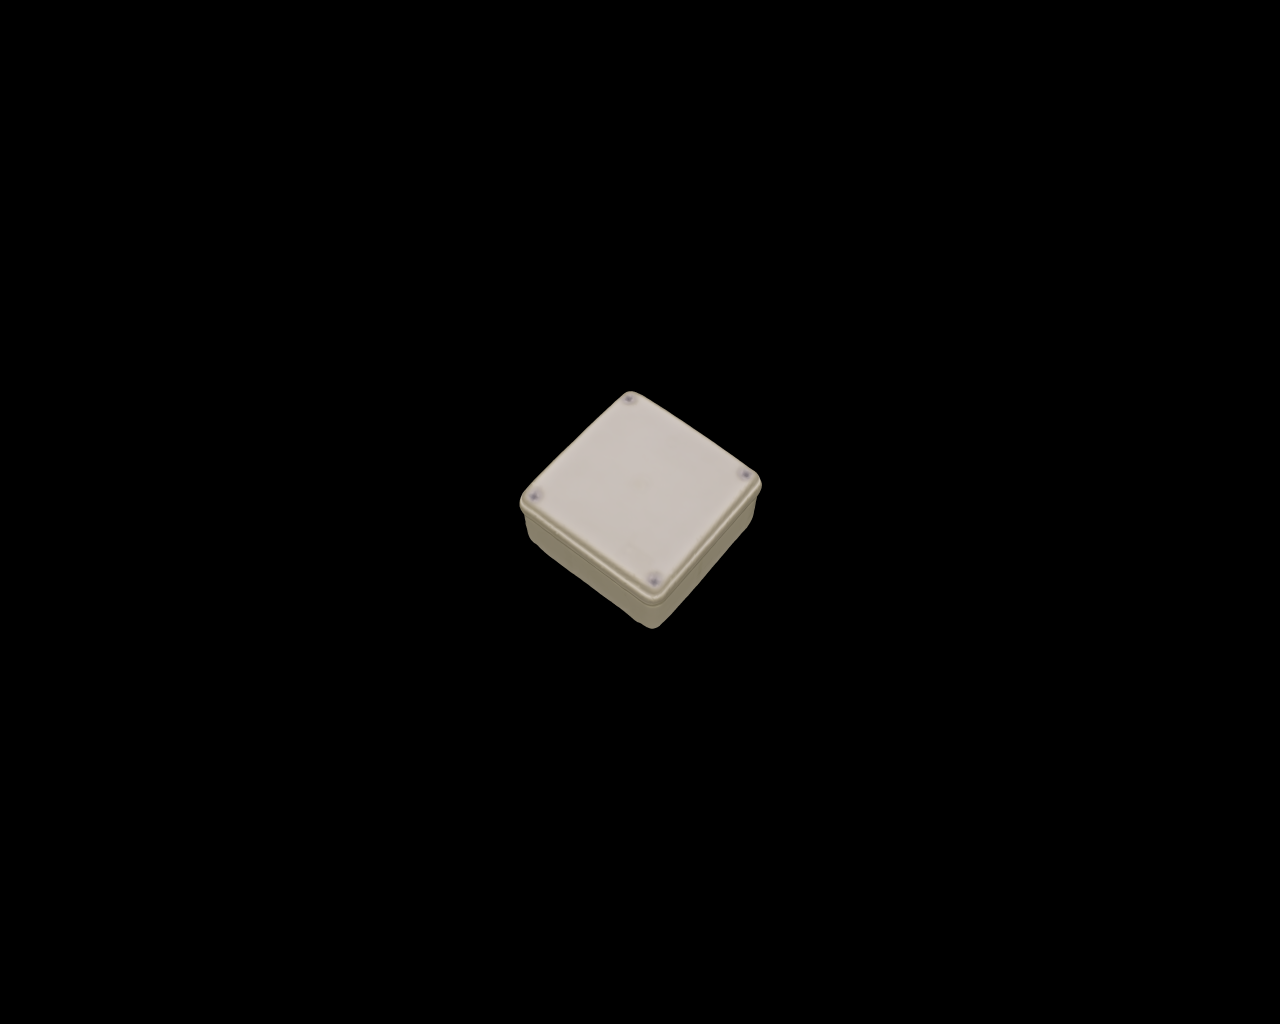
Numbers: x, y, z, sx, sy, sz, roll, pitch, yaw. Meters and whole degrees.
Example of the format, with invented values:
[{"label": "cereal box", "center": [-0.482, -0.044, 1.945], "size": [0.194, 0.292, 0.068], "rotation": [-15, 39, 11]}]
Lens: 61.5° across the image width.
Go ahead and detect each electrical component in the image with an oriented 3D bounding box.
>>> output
[{"label": "electrical component", "center": [0.001, -0.003, 0.650], "size": [0.109, 0.109, 0.056], "rotation": [36, -24, 18]}]
